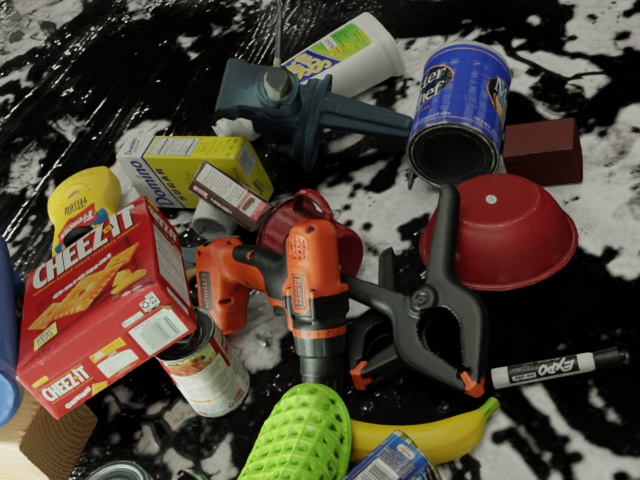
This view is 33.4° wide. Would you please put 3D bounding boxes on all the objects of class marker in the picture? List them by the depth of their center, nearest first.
[{"bbox_3d":[0.217,0.116,0.972,0.121,0.020,0.020,-12,44,15],"label":"marker"}]

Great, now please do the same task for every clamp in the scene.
[{"bbox_3d":[0.107,0.052,1.010,0.164,0.036,0.210,-41,55,7],"label":"clamp"},{"bbox_3d":[0.089,0.079,1.061,0.120,0.039,0.171,4,50,32],"label":"clamp"}]

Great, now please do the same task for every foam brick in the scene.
[{"bbox_3d":[0.239,-0.093,1.144,0.078,0.053,0.051,-4,46,22],"label":"foam brick"}]

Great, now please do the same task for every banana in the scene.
[{"bbox_3d":[0.065,0.179,0.977,0.198,0.037,0.069,-5,22,19],"label":"banana"}]

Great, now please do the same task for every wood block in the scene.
[{"bbox_3d":[-0.354,0.193,1.129,0.206,0.090,0.090,2,50,28],"label":"wood block"}]

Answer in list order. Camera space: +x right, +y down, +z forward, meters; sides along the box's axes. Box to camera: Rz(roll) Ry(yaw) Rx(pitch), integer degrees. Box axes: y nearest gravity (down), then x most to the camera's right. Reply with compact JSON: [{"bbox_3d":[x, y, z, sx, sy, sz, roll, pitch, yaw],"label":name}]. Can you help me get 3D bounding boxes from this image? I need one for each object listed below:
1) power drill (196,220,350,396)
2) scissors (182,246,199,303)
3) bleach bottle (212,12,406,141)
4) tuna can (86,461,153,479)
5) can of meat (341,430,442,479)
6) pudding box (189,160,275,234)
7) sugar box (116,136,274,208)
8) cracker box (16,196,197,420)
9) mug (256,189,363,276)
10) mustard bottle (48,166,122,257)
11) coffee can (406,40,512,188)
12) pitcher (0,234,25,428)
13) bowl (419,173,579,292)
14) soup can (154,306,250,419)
[{"bbox_3d":[-0.046,0.069,1.078,0.057,0.184,0.188,-8,8,-44],"label":"power drill"},{"bbox_3d":[-0.176,0.030,1.256,0.202,0.016,0.096,2,49,28],"label":"scissors"},{"bbox_3d":[-0.022,-0.194,1.370,0.251,0.068,0.103,-31,43,-1],"label":"bleach bottle"},{"bbox_3d":[-0.195,0.257,1.027,0.086,0.033,0.086,-14,43,14],"label":"tuna can"},{"bbox_3d":[0.058,0.219,0.888,0.083,0.102,0.058,-39,44,-17],"label":"can of meat"},{"bbox_3d":[-0.091,-0.044,1.180,0.090,0.113,0.039,34,93,6],"label":"pudding box"},{"bbox_3d":[-0.153,-0.081,1.299,0.176,0.093,0.048,0,48,28],"label":"sugar box"},{"bbox_3d":[-0.218,0.060,1.076,0.164,0.072,0.214,-33,28,4],"label":"cracker box"},{"bbox_3d":[-0.007,0.001,1.132,0.093,0.117,0.082,-22,39,-39],"label":"mug"},{"bbox_3d":[-0.286,-0.006,1.315,0.096,0.058,0.192,-28,42,8],"label":"mustard bottle"},{"bbox_3d":[0.157,-0.140,1.195,0.103,0.102,0.140,-5,46,23],"label":"coffee can"},{"bbox_3d":[-0.379,0.085,1.080,0.149,0.145,0.243,-23,38,-8],"label":"pitcher"},{"bbox_3d":[0.177,-0.020,1.077,0.162,0.055,0.162,-8,36,6],"label":"bowl"},{"bbox_3d":[-0.118,0.124,1.069,0.068,0.102,0.068,-14,44,14],"label":"soup can"}]
